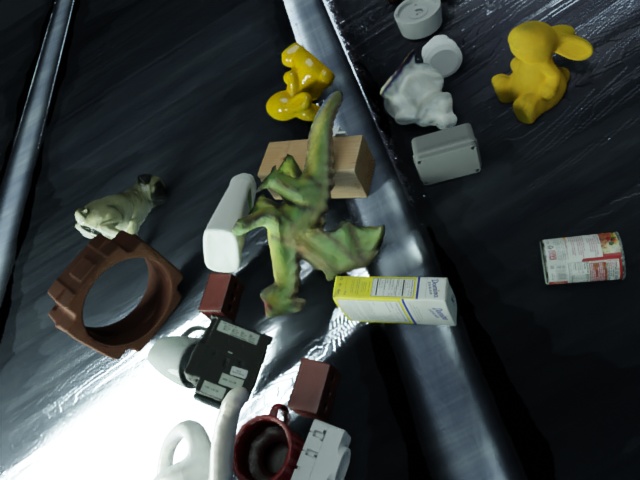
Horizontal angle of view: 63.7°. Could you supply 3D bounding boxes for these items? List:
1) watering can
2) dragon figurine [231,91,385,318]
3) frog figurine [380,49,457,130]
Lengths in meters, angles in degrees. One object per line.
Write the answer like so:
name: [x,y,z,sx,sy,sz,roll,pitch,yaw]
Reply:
watering can: [-0.145,0.335,0.656,0.341,0.104,0.228,-49,55,43]
dragon figurine: [0.003,-0.046,0.914,0.243,0.122,0.411,35,88,4]
frog figurine: [0.210,-0.282,1.041,0.160,0.121,0.139,39,66,3]
